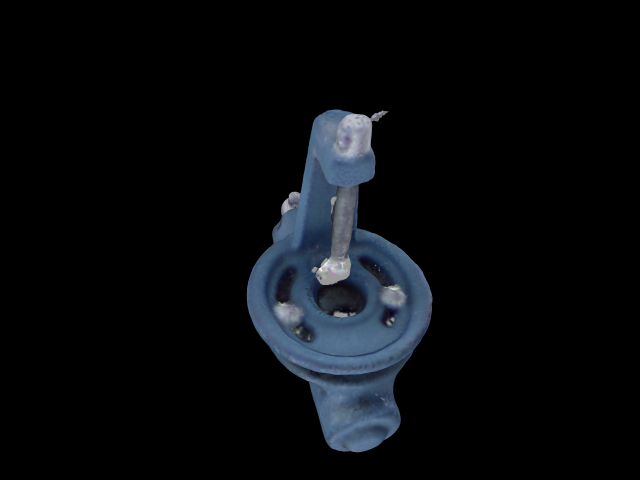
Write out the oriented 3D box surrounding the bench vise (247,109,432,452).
[{"bbox_3d":[-0.007,0.005,0.395,0.122,0.220,0.206,-18,35,-27],"label":"bench vise"}]
